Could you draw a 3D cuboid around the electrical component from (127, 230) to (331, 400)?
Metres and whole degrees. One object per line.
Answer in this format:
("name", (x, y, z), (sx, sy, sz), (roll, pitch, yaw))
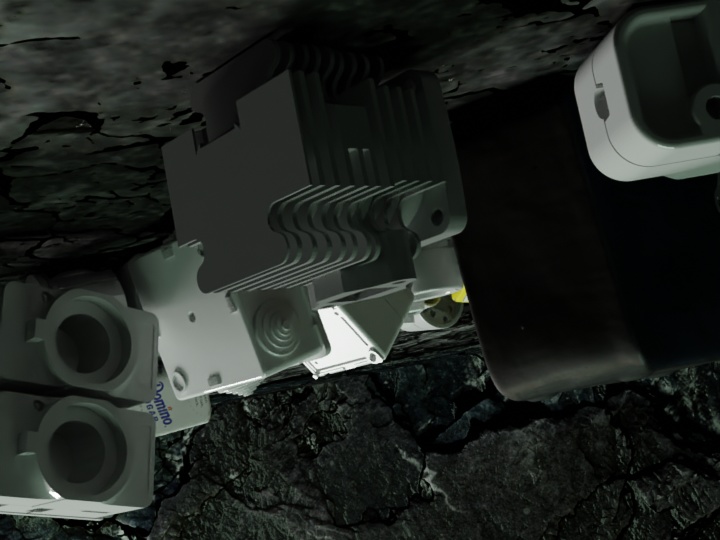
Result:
("electrical component", (-0.073, 0.019, 0.581), (0.100, 0.099, 0.048), (-19, -179, 45))

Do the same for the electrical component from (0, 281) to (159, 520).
("electrical component", (-0.188, 0.058, 0.517), (0.186, 0.105, 0.060), (17, 153, -42))

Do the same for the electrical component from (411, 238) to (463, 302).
("electrical component", (0.042, -0.005, 0.738), (0.055, 0.047, 0.055), (-11, 172, -2))

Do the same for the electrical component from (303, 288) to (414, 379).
("electrical component", (-0.023, 0.006, 0.628), (0.062, 0.096, 0.061), (-19, -149, 43))

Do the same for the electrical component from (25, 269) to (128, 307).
("electrical component", (-0.171, 0.038, 0.648), (0.051, 0.080, 0.080), (-12, 173, -28))

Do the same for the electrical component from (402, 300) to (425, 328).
("electrical component", (0.007, 0.017, 0.792), (0.096, 0.061, 0.061), (-10, 172, -9))

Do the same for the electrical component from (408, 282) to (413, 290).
("electrical component", (0.000, 0.000, 0.701), (0.047, 0.055, 0.055), (-13, 172, 36))

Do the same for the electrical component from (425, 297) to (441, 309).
("electrical component", (0.034, 0.016, 0.880), (0.077, 0.044, 0.079), (-17, 170, 38))

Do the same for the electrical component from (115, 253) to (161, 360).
("electrical component", (-0.103, 0.021, 0.694), (0.109, 0.056, 0.109), (-7, 171, -28))

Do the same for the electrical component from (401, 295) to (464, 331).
("electrical component", (0.056, 0.027, 0.956), (0.055, 0.055, 0.047), (-5, 174, -35))

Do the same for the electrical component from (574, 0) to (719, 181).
("electrical component", (0.135, -0.069, 0.411), (0.095, 0.053, 0.059), (-10, 172, -8))
